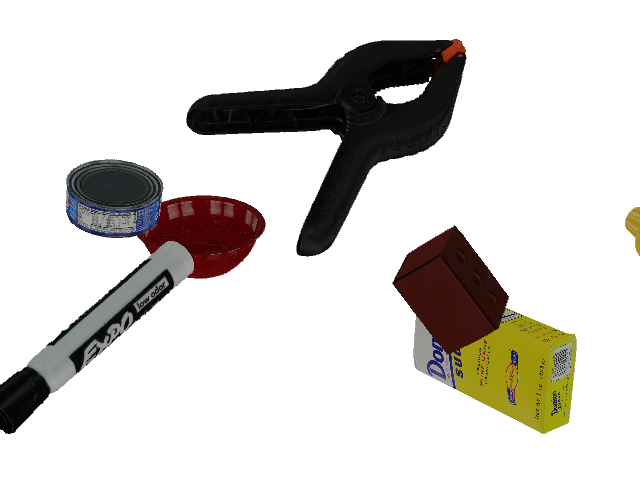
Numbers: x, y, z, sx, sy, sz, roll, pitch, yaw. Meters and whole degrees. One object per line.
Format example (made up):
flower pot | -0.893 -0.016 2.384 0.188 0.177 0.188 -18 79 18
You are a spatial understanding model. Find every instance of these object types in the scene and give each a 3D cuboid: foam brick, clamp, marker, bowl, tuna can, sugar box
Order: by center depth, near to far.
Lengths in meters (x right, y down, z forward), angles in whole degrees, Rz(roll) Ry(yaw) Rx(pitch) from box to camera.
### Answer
marker | -0.100 0.041 0.463 0.020 0.020 0.121 0 33 42
clamp | 0.022 -0.062 0.617 0.171 0.120 0.039 -24 -22 -15
foam brick | 0.104 0.040 0.847 0.051 0.078 0.053 -32 12 30
tuna can | -0.186 -0.038 0.962 0.086 0.034 0.086 7 32 -5
sugar box | 0.166 0.111 1.049 0.048 0.093 0.176 -14 23 -39
bowl | -0.150 0.002 1.331 0.162 0.055 0.162 1 28 -1

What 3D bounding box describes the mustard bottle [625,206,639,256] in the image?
mustard bottle | 0.260 0.024 0.647 0.096 0.058 0.192 -22 34 -23
